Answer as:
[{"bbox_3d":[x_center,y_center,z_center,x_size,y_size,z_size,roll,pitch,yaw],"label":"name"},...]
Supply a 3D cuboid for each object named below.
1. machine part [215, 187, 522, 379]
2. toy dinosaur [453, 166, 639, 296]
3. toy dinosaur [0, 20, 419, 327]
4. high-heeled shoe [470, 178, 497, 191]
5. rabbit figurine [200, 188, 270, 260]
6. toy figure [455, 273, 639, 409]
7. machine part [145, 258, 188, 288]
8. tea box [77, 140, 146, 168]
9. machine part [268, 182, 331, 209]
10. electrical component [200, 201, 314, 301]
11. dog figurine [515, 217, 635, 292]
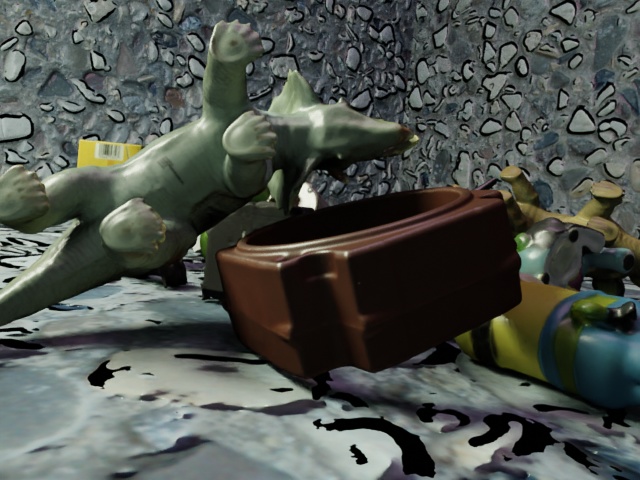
[{"bbox_3d":[0.033,0.019,0.423,0.201,0.087,0.202,-18,12,-26],"label":"machine part"},{"bbox_3d":[0.409,0.008,0.823,0.472,0.105,0.198,27,-24,35],"label":"toy dinosaur"},{"bbox_3d":[-0.118,-0.037,0.447,0.405,0.131,0.192,-31,-13,-9],"label":"toy dinosaur"},{"bbox_3d":[0.177,0.004,0.737,0.086,0.145,0.248,49,-11,27],"label":"high-heeled shoe"},{"bbox_3d":[-0.128,-0.011,0.754,0.121,0.159,0.170,-9,-3,-35],"label":"rabbit figurine"},{"bbox_3d":[0.179,0.072,0.403,0.089,0.082,0.180,3,8,-28],"label":"toy figure"},{"bbox_3d":[-0.218,0.030,0.664,0.139,0.039,0.084,8,0,40],"label":"machine part"},{"bbox_3d":[-0.287,-0.052,0.764,0.098,0.169,0.068,8,6,8],"label":"tea box"},{"bbox_3d":[-0.001,-0.002,0.692,0.079,0.079,0.243,9,-20,29],"label":"machine part"},{"bbox_3d":[-0.055,0.016,0.567,0.134,0.114,0.058,5,6,15],"label":"electrical component"},{"bbox_3d":[0.297,0.039,0.755,0.191,0.108,0.219,23,-6,-21],"label":"dog figurine"}]
